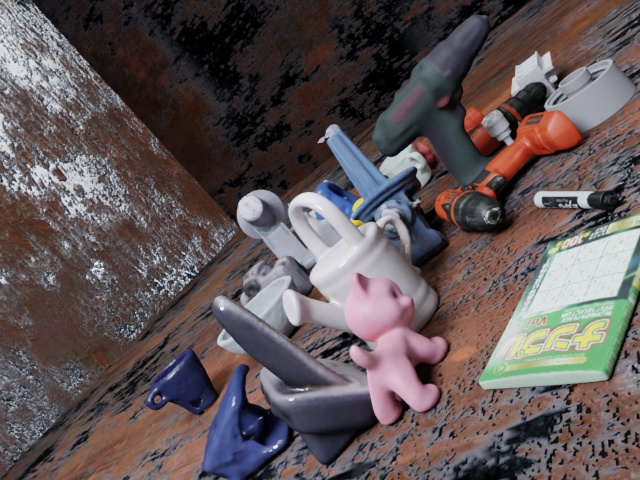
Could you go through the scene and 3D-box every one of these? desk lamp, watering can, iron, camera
[{"bbox_3d":[-0.106,-0.021,1.325,0.118,0.213,0.203,-41,10,1],"label":"desk lamp"},{"bbox_3d":[0.032,0.030,0.643,0.100,0.194,0.173,-32,14,43],"label":"watering can"},{"bbox_3d":[0.040,-0.070,1.191,0.118,0.141,0.258,-39,10,14],"label":"iron"},{"bbox_3d":[-0.085,0.076,1.160,0.143,0.101,0.137,-36,12,28],"label":"camera"}]

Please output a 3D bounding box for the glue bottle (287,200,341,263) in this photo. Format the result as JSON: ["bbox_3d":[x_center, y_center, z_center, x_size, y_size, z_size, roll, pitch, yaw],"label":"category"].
[{"bbox_3d":[0.008,0.003,0.908,0.078,0.173,0.037,-46,12,-25],"label":"glue bottle"}]

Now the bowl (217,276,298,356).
[{"bbox_3d":[-0.089,0.141,0.973,0.167,0.075,0.167,-40,10,9],"label":"bowl"}]

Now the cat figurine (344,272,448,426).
[{"bbox_3d":[0.057,0.086,0.533,0.067,0.118,0.128,-36,12,29],"label":"cat figurine"}]

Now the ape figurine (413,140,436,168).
[{"bbox_3d":[0.199,-0.181,1.209,0.076,0.092,0.077,-49,13,-35],"label":"ape figurine"}]

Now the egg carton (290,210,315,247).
[{"bbox_3d":[-0.023,-0.023,1.438,0.150,0.069,0.107,-35,12,35],"label":"egg carton"}]

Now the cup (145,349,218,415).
[{"bbox_3d":[-0.225,0.253,0.950,0.091,0.095,0.118,-32,14,43],"label":"cup"}]

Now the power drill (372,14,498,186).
[{"bbox_3d":[0.200,-0.174,0.835,0.229,0.208,0.076,-37,11,25],"label":"power drill"}]

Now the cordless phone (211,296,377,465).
[{"bbox_3d":[-0.035,0.114,0.567,0.094,0.185,0.147,-44,11,-13],"label":"cordless phone"}]

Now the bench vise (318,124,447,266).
[{"bbox_3d":[0.090,-0.078,0.811,0.121,0.220,0.207,-42,10,-4],"label":"bench vise"}]

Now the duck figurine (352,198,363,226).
[{"bbox_3d":[0.098,-0.039,1.004,0.104,0.086,0.078,-32,14,44],"label":"duck figurine"}]

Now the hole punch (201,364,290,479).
[{"bbox_3d":[-0.097,0.212,0.654,0.101,0.091,0.108,-41,10,4],"label":"hole punch"}]
